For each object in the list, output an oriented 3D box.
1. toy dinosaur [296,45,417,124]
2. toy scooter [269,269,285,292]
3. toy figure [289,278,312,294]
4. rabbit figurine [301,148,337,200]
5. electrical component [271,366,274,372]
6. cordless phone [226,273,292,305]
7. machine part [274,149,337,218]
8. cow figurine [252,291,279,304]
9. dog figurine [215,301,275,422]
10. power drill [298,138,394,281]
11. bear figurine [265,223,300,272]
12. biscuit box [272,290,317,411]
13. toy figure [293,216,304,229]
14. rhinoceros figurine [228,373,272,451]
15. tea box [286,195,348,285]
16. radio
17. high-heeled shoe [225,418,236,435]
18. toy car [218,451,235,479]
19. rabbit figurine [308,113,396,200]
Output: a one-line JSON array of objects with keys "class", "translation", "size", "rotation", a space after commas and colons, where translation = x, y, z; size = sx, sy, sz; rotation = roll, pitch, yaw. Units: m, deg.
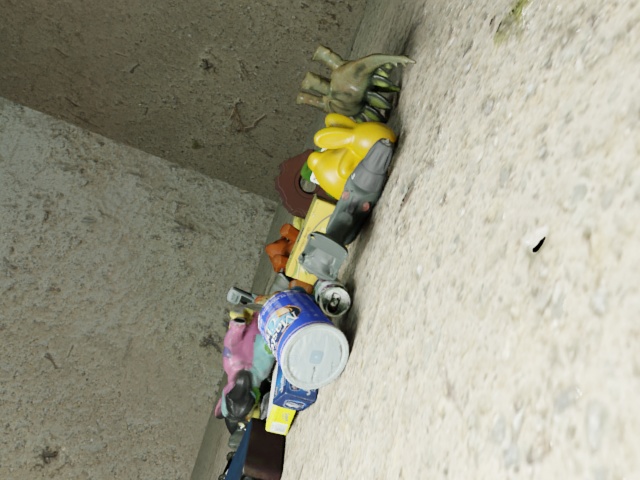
[{"class": "toy dinosaur", "translation": [0.065, -0.323, 1.131], "size": [0.471, 0.198, 0.105], "rotation": [-167, 98, -81]}, {"class": "toy scooter", "translation": [-0.108, 0.144, 1.530], "size": [0.184, 0.075, 0.135], "rotation": [-78, 12, -59]}, {"class": "toy figure", "translation": [-0.041, 0.099, 1.272], "size": [0.064, 0.058, 0.154], "rotation": [-42, 25, 45]}, {"class": "rabbit figurine", "translation": [0.047, -0.208, 1.271], "size": [0.170, 0.121, 0.159], "rotation": [-57, -2, -18]}, {"class": "electrical component", "translation": [-0.080, 0.214, 1.198], "size": [0.115, 0.058, 0.134], "rotation": [-76, 6, -69]}, {"class": "cordless phone", "translation": [-0.137, 0.138, 1.367], "size": [0.089, 0.184, 0.146], "rotation": [-74, 8, -56]}, {"class": "machine part", "translation": [-0.029, -0.145, 1.385], "size": [0.056, 0.179, 0.179], "rotation": [178, 113, -77]}, {"class": "cow figurine", "translation": [-0.122, 0.206, 1.302], "size": [0.085, 0.127, 0.194], "rotation": [-94, 23, -64]}, {"class": "dog figurine", "translation": [-0.145, 0.249, 1.065], "size": [0.191, 0.108, 0.219], "rotation": [-116, 38, -78]}, {"class": "power drill", "translation": [0.045, -0.045, 0.921], "size": [0.232, 0.086, 0.207], "rotation": [116, 179, -49]}, {"class": "bear figurine", "translation": [-0.095, 0.027, 1.417], "size": [0.196, 0.132, 0.120], "rotation": [5, 77, 54]}, {"class": "biscuit box", "translation": [-0.034, 0.192, 0.944], "size": [0.063, 0.059, 0.203], "rotation": [-49, 27, 46]}, {"class": "toy figure", "translation": [-0.041, -0.033, 1.519], "size": [0.082, 0.089, 0.180], "rotation": [-115, 36, -59]}, {"class": "rhinoceros figurine", "translation": [-0.147, 0.364, 1.163], "size": [0.190, 0.073, 0.111], "rotation": [-63, -37, -50]}, {"class": "tea box", "translation": [0.003, 0.004, 1.095], "size": [0.068, 0.098, 0.169], "rotation": [-107, 37, -77]}, {"class": "radio", "translation": [-0.136, 0.458, 0.994], "size": [0.131, 0.073, 0.229], "rotation": [-95, 25, -68]}, {"class": "high-heeled shoe", "translation": [-0.163, 0.382, 1.341], "size": [0.248, 0.086, 0.145], "rotation": [-17, -74, -69]}, {"class": "toy car", "translation": [-0.183, 0.502, 1.233], "size": [0.201, 0.056, 0.073], "rotation": [-61, 6, 37]}, {"class": "rabbit figurine", "translation": [0.066, -0.172, 1.031], "size": [0.173, 0.162, 0.122], "rotation": [-34, 20, 44]}]
